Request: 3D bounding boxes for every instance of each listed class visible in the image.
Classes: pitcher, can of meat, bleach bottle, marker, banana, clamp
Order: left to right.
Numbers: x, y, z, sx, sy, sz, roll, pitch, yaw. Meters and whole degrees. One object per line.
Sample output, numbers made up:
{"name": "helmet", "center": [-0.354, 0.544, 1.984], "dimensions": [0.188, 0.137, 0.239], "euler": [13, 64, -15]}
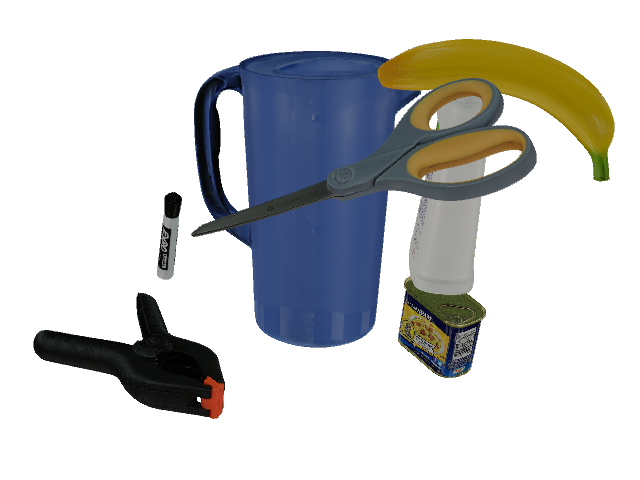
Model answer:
{"name": "clamp", "center": [-0.135, 0.091, 0.873], "dimensions": [0.172, 0.039, 0.120], "euler": [22, 36, 27]}
{"name": "marker", "center": [-0.167, -0.005, 1.177], "dimensions": [0.020, 0.121, 0.020], "euler": [7, 42, -7]}
{"name": "pitcher", "center": [-0.013, -0.038, 0.914], "dimensions": [0.144, 0.243, 0.149], "euler": [-13, 24, -36]}
{"name": "can of meat", "center": [0.138, 0.099, 1.237], "dimensions": [0.057, 0.084, 0.102], "euler": [-18, 40, -32]}
{"name": "bleach bottle", "center": [0.139, -0.075, 1.093], "dimensions": [0.068, 0.251, 0.102], "euler": [4, 30, -2]}
{"name": "banana", "center": [0.143, -0.112, 0.796], "dimensions": [0.197, 0.069, 0.037], "euler": [23, -2, -6]}

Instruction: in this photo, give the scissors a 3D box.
{"name": "scissors", "center": [0.024, -0.049, 0.622], "dimensions": [0.202, 0.096, 0.016], "euler": [-6, -42, 20]}
